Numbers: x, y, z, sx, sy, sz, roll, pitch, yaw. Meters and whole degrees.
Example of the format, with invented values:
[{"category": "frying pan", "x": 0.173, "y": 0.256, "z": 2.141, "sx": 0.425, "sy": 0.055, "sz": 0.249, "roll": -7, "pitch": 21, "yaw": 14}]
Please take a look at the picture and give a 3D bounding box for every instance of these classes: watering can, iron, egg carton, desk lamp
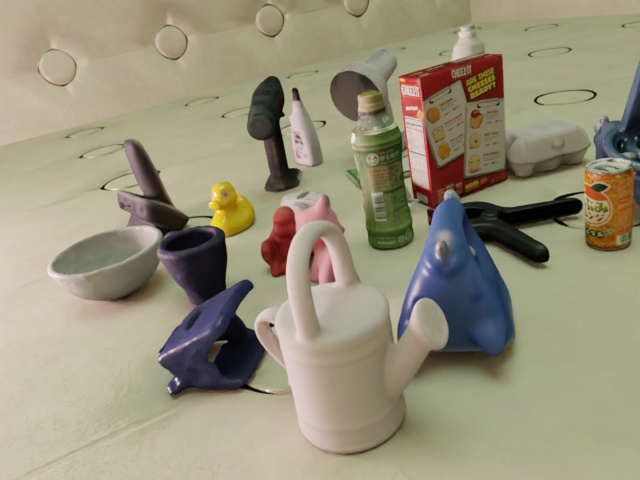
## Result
[{"category": "watering can", "x": 0.020, "y": 0.074, "z": 0.490, "sx": 0.172, "sy": 0.194, "sz": 0.101, "roll": -8, "pitch": 24, "yaw": 9}, {"category": "iron", "x": 0.145, "y": 0.017, "z": 0.628, "sx": 0.118, "sy": 0.142, "sz": 0.258, "roll": -4, "pitch": 25, "yaw": 16}, {"category": "egg carton", "x": 0.389, "y": -0.163, "z": 1.009, "sx": 0.150, "sy": 0.069, "sz": 0.107, "roll": -15, "pitch": 24, "yaw": -9}, {"category": "desk lamp", "x": 0.123, "y": -0.297, "z": 1.249, "sx": 0.117, "sy": 0.214, "sz": 0.204, "roll": 5, "pitch": 29, "yaw": 33}]

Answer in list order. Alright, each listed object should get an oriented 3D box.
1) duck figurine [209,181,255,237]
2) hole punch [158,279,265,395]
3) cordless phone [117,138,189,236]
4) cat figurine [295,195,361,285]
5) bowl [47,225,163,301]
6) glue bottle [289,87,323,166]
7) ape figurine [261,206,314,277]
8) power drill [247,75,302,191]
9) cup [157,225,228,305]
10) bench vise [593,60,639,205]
[{"category": "duck figurine", "x": -0.162, "y": -0.063, "z": 1.017, "sx": 0.077, "sy": 0.086, "sz": 0.105, "roll": -1, "pitch": 26, "yaw": 24}, {"category": "hole punch", "x": -0.120, "y": 0.102, "z": 0.622, "sx": 0.101, "sy": 0.091, "sz": 0.109, "roll": -5, "pitch": 25, "yaw": 15}, {"category": "cordless phone", "x": -0.325, "y": -0.102, "z": 1.054, "sx": 0.094, "sy": 0.185, "sz": 0.147, "roll": -30, "pitch": 30, "yaw": -35}, {"category": "cat figurine", "x": 0.007, "y": 0.003, "z": 0.752, "sx": 0.067, "sy": 0.118, "sz": 0.127, "roll": -15, "pitch": 24, "yaw": -8}, {"category": "bowl", "x": -0.310, "y": 0.044, "z": 0.858, "sx": 0.167, "sy": 0.075, "sz": 0.167, "roll": -10, "pitch": 24, "yaw": 5}, {"category": "glue bottle", "x": -0.040, "y": -0.254, "z": 1.278, "sx": 0.037, "sy": 0.173, "sz": 0.077, "roll": -26, "pitch": 28, "yaw": -30}, {"category": "ape figurine", "x": -0.047, "y": -0.004, "z": 0.824, "sx": 0.077, "sy": 0.092, "sz": 0.076, "roll": -1, "pitch": 26, "yaw": 24}, {"category": "power drill", "x": -0.095, "y": -0.217, "z": 1.177, "sx": 0.075, "sy": 0.209, "sz": 0.229, "roll": -9, "pitch": 24, "yaw": 7}, {"category": "cup", "x": -0.172, "y": 0.037, "z": 0.786, "sx": 0.092, "sy": 0.095, "sz": 0.117, "roll": -28, "pitch": 29, "yaw": -33}, {"category": "bench vise", "x": 0.423, "y": -0.152, "z": 0.780, "sx": 0.121, "sy": 0.220, "sz": 0.207, "roll": -18, "pitch": 24, "yaw": -14}]
